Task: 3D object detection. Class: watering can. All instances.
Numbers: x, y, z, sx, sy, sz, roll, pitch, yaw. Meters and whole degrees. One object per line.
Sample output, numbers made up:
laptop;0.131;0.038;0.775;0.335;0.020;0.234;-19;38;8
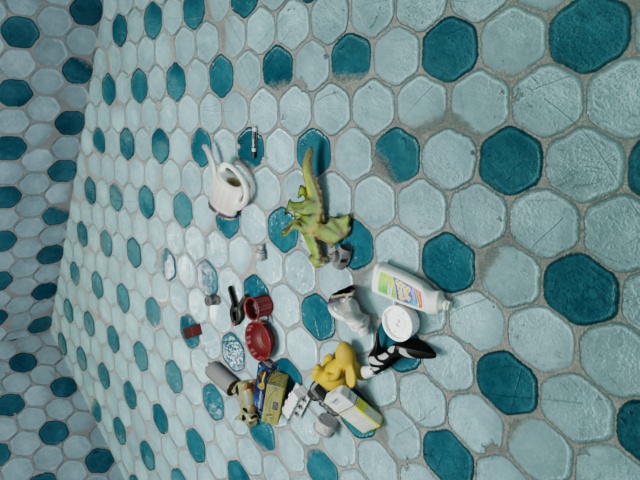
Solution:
watering can;-0.397;-0.225;2.086;0.352;0.104;0.220;43;124;31

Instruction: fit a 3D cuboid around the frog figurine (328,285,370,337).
frog figurine;0.094;0.242;1.668;0.137;0.123;0.159;-173;66;-77

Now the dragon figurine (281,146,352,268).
dragon figurine;0.005;-0.088;1.740;0.244;0.123;0.403;24;115;21
